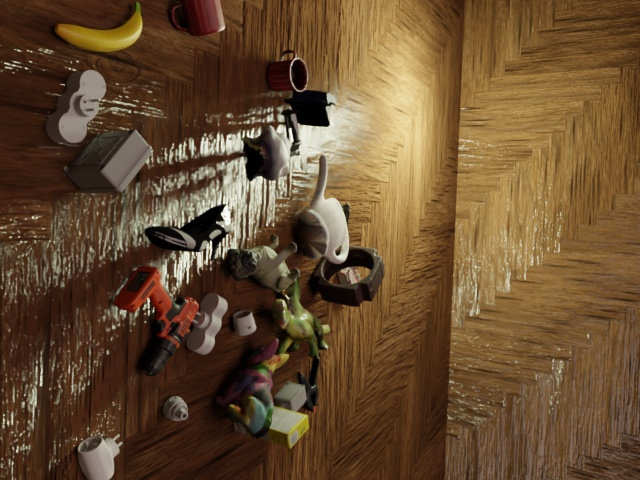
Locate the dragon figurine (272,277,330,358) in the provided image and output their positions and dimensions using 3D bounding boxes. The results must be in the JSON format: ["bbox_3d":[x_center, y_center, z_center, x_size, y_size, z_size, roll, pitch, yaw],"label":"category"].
[{"bbox_3d":[-0.051,0.214,1.538,0.412,0.122,0.242,-17,101,-73],"label":"dragon figurine"}]

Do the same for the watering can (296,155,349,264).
[{"bbox_3d":[0.005,-0.081,1.604,0.227,0.103,0.345,-29,105,-56],"label":"watering can"}]

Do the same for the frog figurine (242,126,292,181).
[{"bbox_3d":[-0.117,-0.231,1.355,0.161,0.121,0.137,-27,97,-44],"label":"frog figurine"}]
